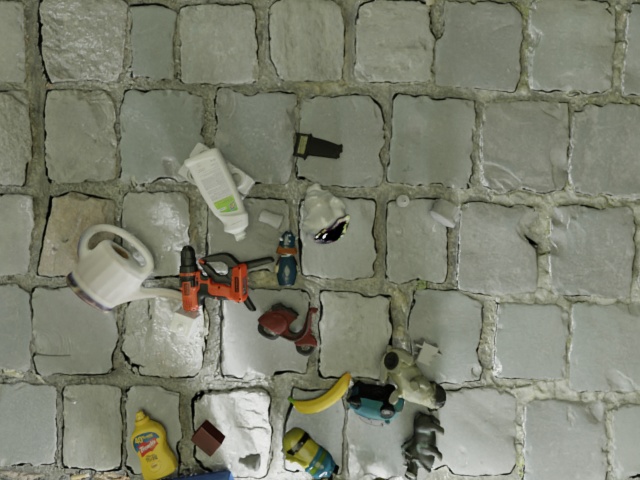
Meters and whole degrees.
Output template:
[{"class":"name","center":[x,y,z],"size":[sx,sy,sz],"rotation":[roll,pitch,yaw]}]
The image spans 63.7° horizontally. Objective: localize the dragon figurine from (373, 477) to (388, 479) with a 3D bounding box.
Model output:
[{"class":"dragon figurine","center":[0.170,0.804,1.452],"size":[0.410,0.121,0.244],"rotation":[12,84,-1]}]

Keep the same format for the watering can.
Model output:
[{"class":"watering can","center":[-0.546,0.116,1.437],"size":[0.224,0.105,0.345],"rotation":[-44,101,3]}]

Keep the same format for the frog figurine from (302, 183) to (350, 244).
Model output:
[{"class":"frog figurine","center":[0.004,-0.072,1.438],"size":[0.136,0.121,0.162],"rotation":[-41,56,10]}]
